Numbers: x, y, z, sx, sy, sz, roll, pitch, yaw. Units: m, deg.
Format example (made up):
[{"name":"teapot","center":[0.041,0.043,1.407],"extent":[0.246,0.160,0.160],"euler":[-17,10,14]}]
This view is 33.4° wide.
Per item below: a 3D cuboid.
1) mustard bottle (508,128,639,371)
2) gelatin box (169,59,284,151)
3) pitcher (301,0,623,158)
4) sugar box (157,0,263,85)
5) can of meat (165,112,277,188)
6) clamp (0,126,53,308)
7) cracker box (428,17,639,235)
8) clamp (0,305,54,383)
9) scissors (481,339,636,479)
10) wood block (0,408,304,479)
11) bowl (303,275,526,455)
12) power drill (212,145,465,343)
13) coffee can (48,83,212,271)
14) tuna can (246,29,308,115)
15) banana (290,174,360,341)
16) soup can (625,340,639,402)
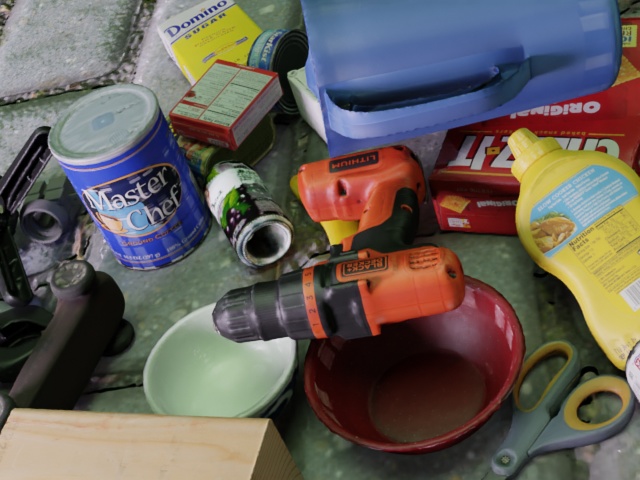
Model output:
[{"name":"mustard bottle","center":[0.199,-0.007,0.774],"extent":[0.096,0.058,0.192],"euler":[-37,68,7]},{"name":"gelatin box","center":[-0.089,-0.129,1.013],"extent":[0.073,0.030,0.089],"euler":[17,55,28]},{"name":"pitcher","center":[0.109,-0.145,0.842],"extent":[0.243,0.145,0.149],"euler":[-10,76,2]},{"name":"sugar box","center":[-0.110,-0.209,1.168],"extent":[0.093,0.048,0.176],"euler":[-28,41,-8]},{"name":"can of meat","center":[-0.105,-0.098,1.051],"extent":[0.084,0.057,0.102],"euler":[25,60,37]},{"name":"clamp","center":[-0.308,-0.010,1.015],"extent":[0.210,0.036,0.164],"euler":[-13,68,51]},{"name":"cracker box","center":[0.202,-0.102,0.915],"extent":[0.164,0.072,0.213],"euler":[4,49,27]},{"name":"clamp","center":[-0.296,0.088,0.953],"extent":[0.171,0.039,0.120],"euler":[-11,48,7]},{"name":"scissors","center":[0.147,0.150,0.720],"extent":[0.096,0.016,0.201],"euler":[10,51,30]},{"name":"wood block","center":[-0.127,0.181,0.746],"extent":[0.206,0.091,0.090],"euler":[-1,47,21]},{"name":"bowl","center":[0.072,0.099,0.774],"extent":[0.162,0.055,0.162],"euler":[-12,43,11]},{"name":"power drill","center":[0.015,0.005,0.817],"extent":[0.184,0.057,0.187],"euler":[-9,35,10]},{"name":"coffee can","center":[-0.170,-0.056,0.970],"extent":[0.103,0.140,0.103],"euler":[-12,43,11]},{"name":"tuna can","center":[-0.037,-0.170,1.074],"extent":[0.034,0.086,0.086],"euler":[9,50,32]},{"name":"banana","center":[0.012,-0.001,0.915],"extent":[0.069,0.037,0.198],"euler":[-14,43,7]},{"name":"soup can","center":[0.248,0.107,0.684],"extent":[0.068,0.068,0.102],"euler":[-22,41,0]}]
